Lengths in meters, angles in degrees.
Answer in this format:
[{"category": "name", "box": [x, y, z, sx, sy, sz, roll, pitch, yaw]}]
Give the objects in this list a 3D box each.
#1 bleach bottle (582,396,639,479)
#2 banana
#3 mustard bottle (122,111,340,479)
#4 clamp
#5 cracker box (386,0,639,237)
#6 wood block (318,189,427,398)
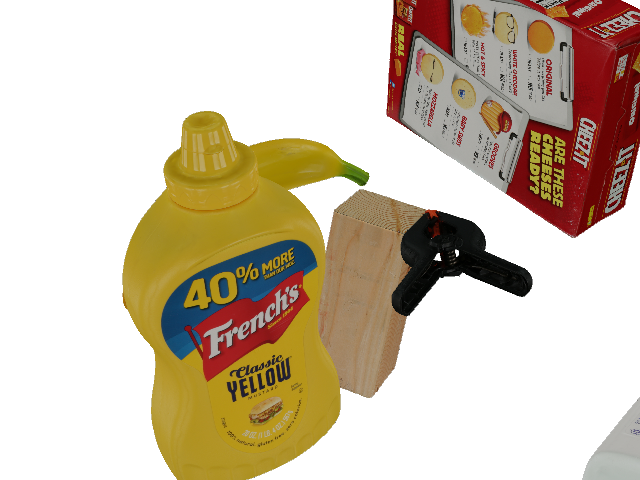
[{"category": "bleach bottle", "box": [0.247, 0.105, 0.628, 0.103, 0.068, 0.250, 19, 29, 32]}, {"category": "banana", "box": [-0.065, -0.019, 0.738, 0.198, 0.069, 0.037, -28, 20, 7]}, {"category": "mustard bottle", "box": [-0.042, 0.027, 0.505, 0.096, 0.192, 0.058, -20, 38, -20]}, {"category": "clamp", "box": [0.126, 0.015, 0.970, 0.120, 0.039, 0.171, -1, 28, 5]}, {"category": "cracker box", "box": [0.148, -0.128, 0.820, 0.072, 0.164, 0.214, -28, 48, -30]}, {"category": "wood block", "box": [0.052, 0.060, 1.213, 0.090, 0.206, 0.090, 19, 24, 17]}]
